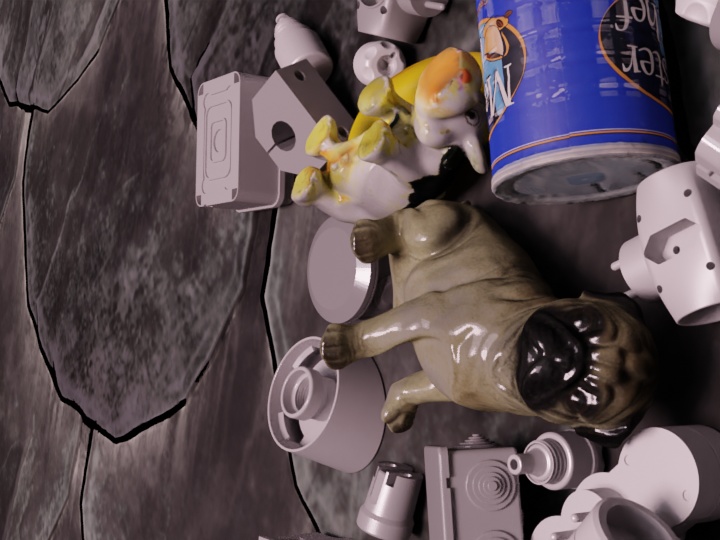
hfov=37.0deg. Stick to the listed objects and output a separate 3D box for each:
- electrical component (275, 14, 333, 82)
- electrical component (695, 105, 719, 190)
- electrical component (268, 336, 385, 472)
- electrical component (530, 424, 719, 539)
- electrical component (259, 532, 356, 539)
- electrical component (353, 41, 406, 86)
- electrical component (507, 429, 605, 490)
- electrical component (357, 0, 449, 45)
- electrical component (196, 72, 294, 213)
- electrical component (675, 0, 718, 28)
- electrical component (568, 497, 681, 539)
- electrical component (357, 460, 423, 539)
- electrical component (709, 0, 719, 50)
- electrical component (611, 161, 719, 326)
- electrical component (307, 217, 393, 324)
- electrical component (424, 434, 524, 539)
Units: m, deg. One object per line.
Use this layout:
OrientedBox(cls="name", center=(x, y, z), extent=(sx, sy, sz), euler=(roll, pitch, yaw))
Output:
OrientedBox(cls="electrical component", center=(-0.052, -0.184, 0.891), extent=(0.040, 0.040, 0.078), euler=(-55, 47, 36))
OrientedBox(cls="electrical component", center=(0.201, -0.055, 0.515), extent=(0.057, 0.078, 0.058), euler=(40, 91, 23))
OrientedBox(cls="electrical component", center=(-0.025, 0.102, 0.834), extent=(0.099, 0.064, 0.099), euler=(-27, 53, 44))
OrientedBox(cls="electrical component", center=(0.135, 0.136, 0.585), extent=(0.138, 0.074, 0.052), euler=(-55, 47, 36))
OrientedBox(cls="electrical component", center=(0.000, 0.258, 0.770), extent=(0.186, 0.060, 0.105), euler=(-1, 87, 54))
OrientedBox(cls="electrical component", center=(0.011, -0.155, 0.811), extent=(0.061, 0.035, 0.035), euler=(-143, 62, -70))
OrientedBox(cls="electrical component", center=(0.112, 0.111, 0.628), extent=(0.035, 0.061, 0.035), euler=(-5, 84, 54))
OrientedBox(cls="electrical component", center=(0.038, -0.201, 0.768), extent=(0.079, 0.044, 0.077), euler=(28, 110, 50))
OrientedBox(cls="electrical component", center=(-0.099, -0.109, 0.935), extent=(0.078, 0.057, 0.113), euler=(-3, 85, 53))
OrientedBox(cls="electrical component", center=(0.192, -0.156, 0.556), extent=(0.043, 0.043, 0.062), euler=(39, 118, 48))
OrientedBox(cls="electrical component", center=(0.156, 0.180, 0.530), extent=(0.138, 0.052, 0.073), euler=(34, 120, 10))
OrientedBox(cls="electrical component", center=(0.023, 0.164, 0.766), extent=(0.040, 0.040, 0.046), euler=(24, 100, 52))
OrientedBox(cls="electrical component", center=(0.218, -0.141, 0.510), extent=(0.059, 0.054, 0.095), euler=(38, 117, 48))
OrientedBox(cls="electrical component", center=(0.167, -0.007, 0.578), extent=(0.079, 0.043, 0.077), euler=(-33, 61, 48))
OrientedBox(cls="electrical component", center=(0.000, 0.000, 0.798), extent=(0.080, 0.051, 0.080), euler=(-6, 83, 53))
OrientedBox(cls="electrical component", center=(0.070, 0.152, 0.664), extent=(0.099, 0.048, 0.099), euler=(103, 164, -81))
